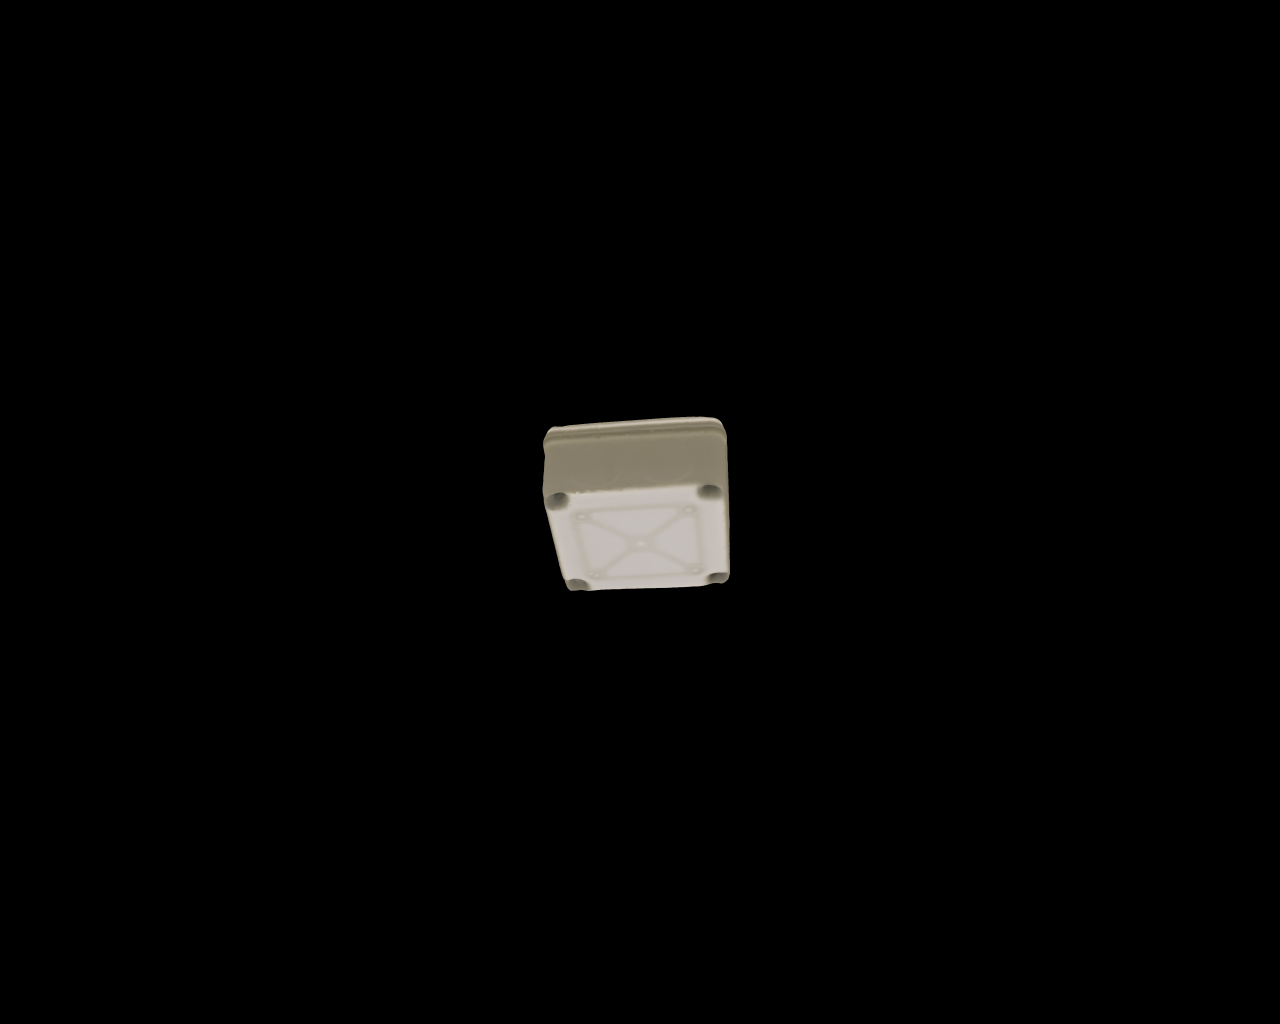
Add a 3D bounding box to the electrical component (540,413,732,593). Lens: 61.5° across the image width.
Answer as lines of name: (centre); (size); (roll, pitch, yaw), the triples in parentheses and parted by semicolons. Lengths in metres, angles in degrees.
electrical component: (0.001, -0.003, 0.650); (0.109, 0.056, 0.108); (-3, -37, 4)
